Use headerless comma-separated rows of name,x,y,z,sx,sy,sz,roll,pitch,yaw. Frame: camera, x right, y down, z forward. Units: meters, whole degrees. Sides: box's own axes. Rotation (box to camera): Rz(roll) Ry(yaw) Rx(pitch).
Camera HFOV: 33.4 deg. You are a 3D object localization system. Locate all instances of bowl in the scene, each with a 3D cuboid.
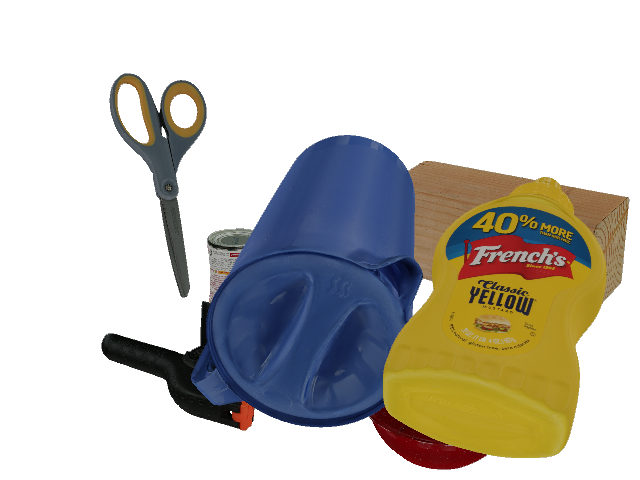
bowl,0.120,0.182,1.075,0.162,0.055,0.162,1,24,-1

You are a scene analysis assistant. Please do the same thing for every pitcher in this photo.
pitcher,-0.001,0.019,0.779,0.149,0.145,0.242,8,27,5

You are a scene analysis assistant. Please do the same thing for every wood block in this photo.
wood block,0.170,-0.006,0.999,0.206,0.090,0.090,14,27,31

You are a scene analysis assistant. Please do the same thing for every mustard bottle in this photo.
mustard bottle,0.107,0.028,0.591,0.096,0.058,0.191,11,43,18

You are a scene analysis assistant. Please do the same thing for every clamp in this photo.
clamp,-0.106,0.110,0.975,0.120,0.039,0.172,-31,46,-35

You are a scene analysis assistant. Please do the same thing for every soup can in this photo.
soup can,-0.100,0.044,1.263,0.068,0.102,0.068,0,20,0

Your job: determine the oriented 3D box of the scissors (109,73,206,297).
scissors,-0.122,-0.058,0.944,0.096,0.202,0.016,-23,-2,-29
